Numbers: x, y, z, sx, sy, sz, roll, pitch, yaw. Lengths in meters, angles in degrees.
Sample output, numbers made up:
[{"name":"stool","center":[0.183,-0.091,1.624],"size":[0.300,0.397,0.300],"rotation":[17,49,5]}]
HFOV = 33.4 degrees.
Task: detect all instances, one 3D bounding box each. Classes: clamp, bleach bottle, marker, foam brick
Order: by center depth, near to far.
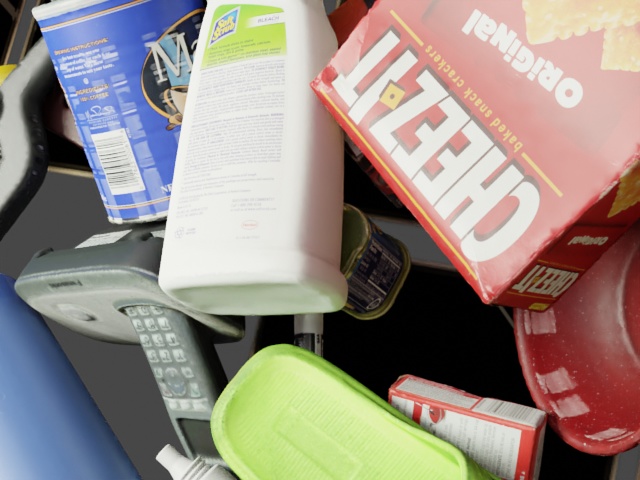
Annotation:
[{"name":"bleach bottle","center":[-0.026,-0.085,0.609],"size":[0.103,0.068,0.251],"rotation":[-3,69,24]},{"name":"marker","center":[-0.007,0.104,0.665],"size":[0.020,0.020,0.121],"rotation":[-6,74,19]},{"name":"clamp","center":[-0.234,-0.094,0.734],"size":[0.165,0.036,0.210],"rotation":[12,87,17]},{"name":"foam brick","center":[-0.165,-0.092,0.759],"size":[0.078,0.051,0.053],"rotation":[27,86,24]}]

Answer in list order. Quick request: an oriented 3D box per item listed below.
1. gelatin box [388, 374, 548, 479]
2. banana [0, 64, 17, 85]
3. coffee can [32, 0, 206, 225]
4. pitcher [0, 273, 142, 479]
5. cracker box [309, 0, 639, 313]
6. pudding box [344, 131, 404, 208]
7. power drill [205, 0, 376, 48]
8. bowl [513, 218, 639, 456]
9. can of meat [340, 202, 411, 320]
[{"name":"gelatin box","center":[0.079,0.124,0.607],"size":[0.089,0.030,0.073],"rotation":[12,108,24]},{"name":"banana","center":[-0.269,-0.060,0.797],"size":[0.070,0.037,0.198],"rotation":[36,90,26]},{"name":"coffee can","center":[-0.108,-0.093,0.676],"size":[0.103,0.102,0.140],"rotation":[-12,107,17]},{"name":"pitcher","center":[-0.198,0.144,0.663],"size":[0.145,0.149,0.243],"rotation":[-50,60,25]},{"name":"cracker box","center":[0.116,-0.096,0.508],"size":[0.214,0.072,0.164],"rotation":[-49,59,21]},{"name":"pudding box","center":[0.070,-0.077,0.647],"size":[0.113,0.090,0.039],"rotation":[-40,65,6]},{"name":"power drill","center":[0.013,-0.169,0.711],"size":[0.188,0.057,0.184],"rotation":[-33,67,9]},{"name":"bowl","center":[0.166,0.033,0.571],"size":[0.055,0.162,0.162],"rotation":[2,72,-20]},{"name":"can of meat","center":[-0.004,0.001,0.656],"size":[0.102,0.083,0.057],"rotation":[27,85,24]}]
